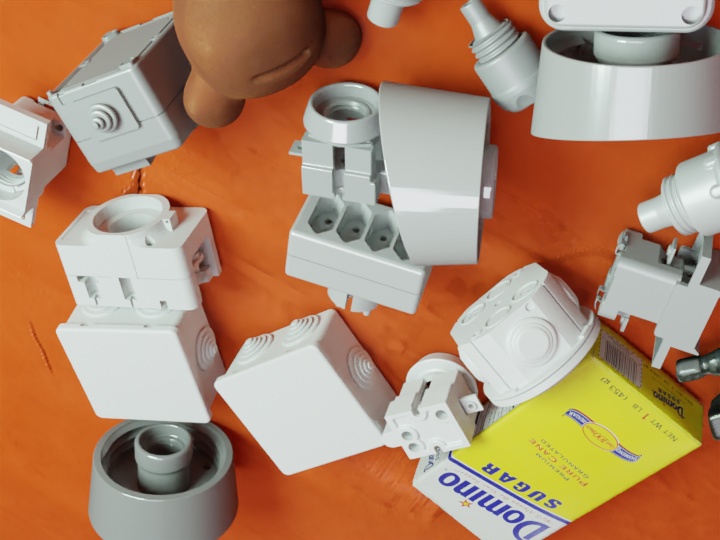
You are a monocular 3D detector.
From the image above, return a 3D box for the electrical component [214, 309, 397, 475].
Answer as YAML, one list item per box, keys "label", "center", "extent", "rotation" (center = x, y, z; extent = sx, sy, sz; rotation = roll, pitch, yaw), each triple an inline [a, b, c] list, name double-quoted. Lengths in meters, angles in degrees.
- label: "electrical component"
  center: [-0.034, 0.082, 0.727]
  extent: [0.100, 0.048, 0.099]
  rotation: [-23, 113, 30]

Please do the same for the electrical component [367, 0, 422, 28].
- label: "electrical component"
  center: [0.020, -0.154, 0.552]
  extent: [0.048, 0.048, 0.062]
  rotation: [23, 134, 2]

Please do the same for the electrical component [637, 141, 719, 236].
- label: "electrical component"
  center: [0.181, -0.038, 0.577]
  extent: [0.062, 0.048, 0.048]
  rotation: [-23, 113, 37]

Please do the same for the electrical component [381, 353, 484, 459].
- label: "electrical component"
  center: [0.050, 0.086, 0.697]
  extent: [0.066, 0.055, 0.048]
  rotation: [-18, 116, 28]

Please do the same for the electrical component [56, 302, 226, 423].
- label: "electrical component"
  center: [-0.147, 0.057, 0.741]
  extent: [0.100, 0.048, 0.099]
  rotation: [0, 131, 16]

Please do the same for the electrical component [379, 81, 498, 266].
- label: "electrical component"
  center: [0.042, -0.051, 0.583]
  extent: [0.064, 0.099, 0.099]
  rotation: [4, 124, 8]

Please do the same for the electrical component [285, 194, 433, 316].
- label: "electrical component"
  center: [0.000, 0.000, 0.661]
  extent: [0.083, 0.047, 0.075]
  rotation: [17, 136, 7]

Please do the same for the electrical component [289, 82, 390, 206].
- label: "electrical component"
  center: [-0.008, -0.073, 0.615]
  extent: [0.066, 0.048, 0.055]
  rotation: [10, 133, 12]

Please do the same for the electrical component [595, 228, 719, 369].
- label: "electrical component"
  center: [0.172, 0.010, 0.613]
  extent: [0.064, 0.042, 0.081]
  rotation: [18, 127, 7]

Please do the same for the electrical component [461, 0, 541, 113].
- label: "electrical component"
  center: [0.074, -0.115, 0.566]
  extent: [0.035, 0.035, 0.061]
  rotation: [-27, 108, 31]

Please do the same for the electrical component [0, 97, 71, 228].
- label: "electrical component"
  center: [-0.212, -0.073, 0.672]
  extent: [0.042, 0.063, 0.081]
  rotation: [24, 127, 0]

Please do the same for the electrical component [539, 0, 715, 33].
- label: "electrical component"
  center: [0.124, -0.168, 0.487]
  extent: [0.078, 0.057, 0.113]
  rotation: [5, 114, 16]

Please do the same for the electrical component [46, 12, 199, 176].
- label: "electrical component"
  center: [-0.124, -0.096, 0.606]
  extent: [0.062, 0.096, 0.061]
  rotation: [-13, 121, 26]

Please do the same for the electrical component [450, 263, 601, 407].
- label: "electrical component"
  center: [0.097, 0.038, 0.635]
  extent: [0.080, 0.080, 0.051]
  rotation: [-34, 102, 33]

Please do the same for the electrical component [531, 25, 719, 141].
- label: "electrical component"
  center: [0.134, -0.088, 0.528]
  extent: [0.099, 0.099, 0.064]
  rotation: [4, 118, 16]

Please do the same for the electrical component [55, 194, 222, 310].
- label: "electrical component"
  center: [-0.144, -0.012, 0.698]
  extent: [0.089, 0.050, 0.055]
  rotation: [2, 125, 17]

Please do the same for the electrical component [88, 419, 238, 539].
- label: "electrical component"
  center: [-0.141, 0.145, 0.773]
  extent: [0.108, 0.108, 0.060]
  rotation: [12, 120, 11]
